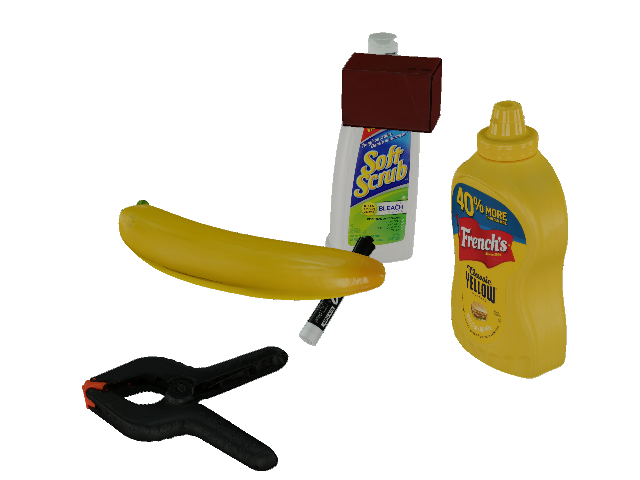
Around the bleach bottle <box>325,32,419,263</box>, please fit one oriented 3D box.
[{"bbox_3d":[0.057,-0.099,1.165,0.102,0.251,0.068,-4,25,-8],"label":"bleach bottle"}]

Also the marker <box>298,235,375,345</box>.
[{"bbox_3d":[0.018,0.046,1.023,0.020,0.121,0.020,29,-18,10],"label":"marker"}]

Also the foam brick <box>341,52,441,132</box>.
[{"bbox_3d":[0.060,-0.124,0.897,0.078,0.051,0.053,6,27,14],"label":"foam brick"}]

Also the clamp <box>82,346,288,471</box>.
[{"bbox_3d":[-0.107,0.126,0.887,0.171,0.039,0.120,12,38,6],"label":"clamp"}]

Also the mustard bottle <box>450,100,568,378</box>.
[{"bbox_3d":[0.131,-0.005,0.749,0.058,0.192,0.096,-17,29,-25],"label":"mustard bottle"}]

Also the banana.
[{"bbox_3d":[-0.059,0.005,0.673,0.198,0.037,0.069,17,35,27],"label":"banana"}]
